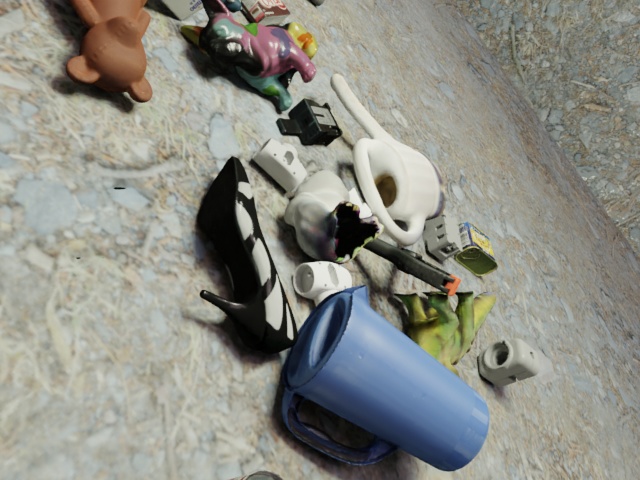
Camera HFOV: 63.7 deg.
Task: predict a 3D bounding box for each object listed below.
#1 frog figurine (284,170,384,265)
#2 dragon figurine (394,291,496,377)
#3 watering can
[{"bbox_3d":[0.002,-0.039,0.785,0.137,0.121,0.162,3,24,-39],"label":"frog figurine"},{"bbox_3d":[0.219,0.200,0.845,0.409,0.121,0.245,7,74,-45],"label":"dragon figurine"},{"bbox_3d":[0.133,-0.152,0.989,0.224,0.103,0.352,2,66,-50],"label":"watering can"}]
